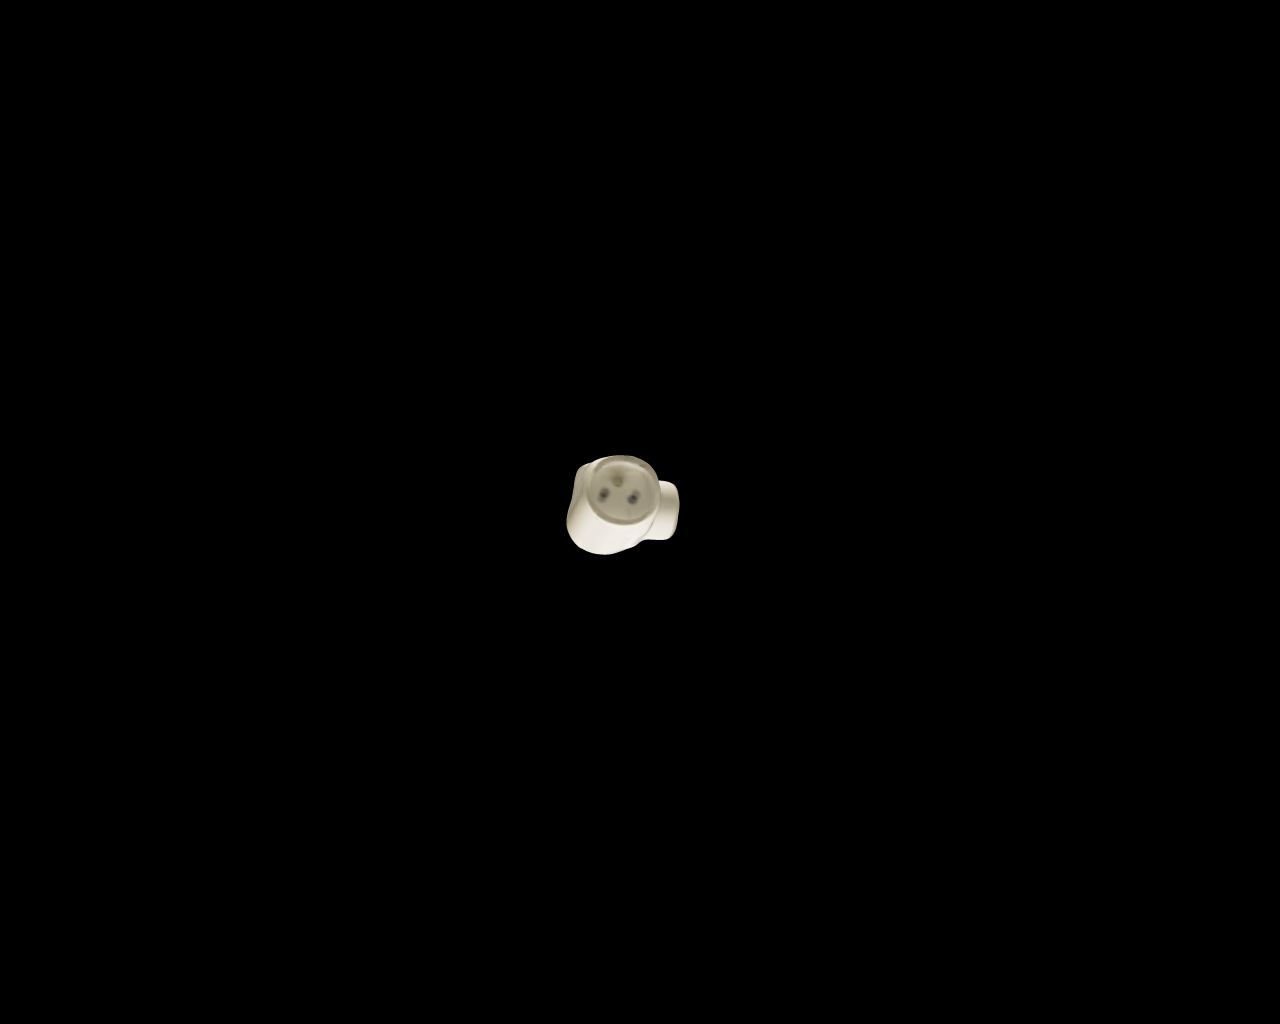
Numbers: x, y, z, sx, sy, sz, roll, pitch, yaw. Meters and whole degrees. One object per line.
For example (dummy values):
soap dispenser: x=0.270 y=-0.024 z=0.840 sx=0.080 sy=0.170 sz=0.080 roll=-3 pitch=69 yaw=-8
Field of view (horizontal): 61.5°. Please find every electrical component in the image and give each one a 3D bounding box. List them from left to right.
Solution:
electrical component: x=0.001 y=-0.003 z=0.650 sx=0.079 sy=0.043 sz=0.077 roll=3 pitch=-16 yaw=-11
